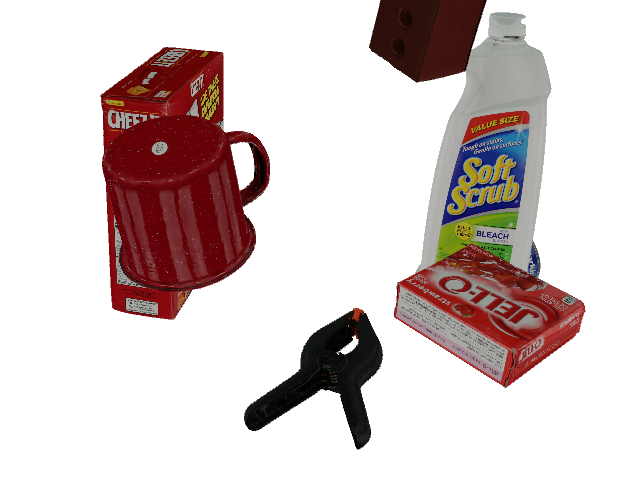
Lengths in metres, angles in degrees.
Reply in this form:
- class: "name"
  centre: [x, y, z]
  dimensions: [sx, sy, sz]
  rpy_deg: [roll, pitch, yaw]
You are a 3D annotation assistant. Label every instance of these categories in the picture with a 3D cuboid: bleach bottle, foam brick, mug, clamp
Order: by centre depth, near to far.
- class: "mug"
  centre: [-0.083, -0.032, 0.693]
  dimensions: [0.117, 0.081, 0.093]
  rpy_deg: [-27, 42, -22]
- class: "foam brick"
  centre: [0.075, -0.156, 0.726]
  dimensions: [0.051, 0.078, 0.053]
  rpy_deg: [-22, 49, -36]
- class: "bleach bottle"
  centre: [0.142, -0.071, 0.929]
  dimensions: [0.103, 0.251, 0.068]
  rpy_deg: [7, 21, 11]
- class: "clamp"
  centre: [0.019, 0.130, 1.002]
  dimensions: [0.120, 0.039, 0.171]
  rpy_deg: [17, 45, 25]

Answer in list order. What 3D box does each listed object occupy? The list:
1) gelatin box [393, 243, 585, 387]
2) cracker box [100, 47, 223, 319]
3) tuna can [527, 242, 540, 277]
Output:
- class: "gelatin box"
  centre: [0.101, 0.042, 0.642]
  dimensions: [0.073, 0.030, 0.089]
  rpy_deg: [-25, 43, -39]
- class: "cracker box"
  centre: [-0.146, -0.058, 1.012]
  dimensions: [0.072, 0.214, 0.164]
  rpy_deg: [7, 26, 10]
- class: "tuna can"
  centre: [0.211, 0.016, 1.224]
  dimensions: [0.033, 0.086, 0.086]
  rpy_deg: [-26, 10, -21]
